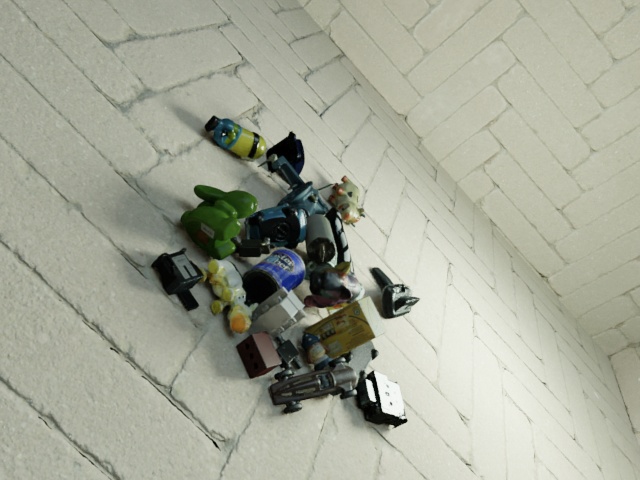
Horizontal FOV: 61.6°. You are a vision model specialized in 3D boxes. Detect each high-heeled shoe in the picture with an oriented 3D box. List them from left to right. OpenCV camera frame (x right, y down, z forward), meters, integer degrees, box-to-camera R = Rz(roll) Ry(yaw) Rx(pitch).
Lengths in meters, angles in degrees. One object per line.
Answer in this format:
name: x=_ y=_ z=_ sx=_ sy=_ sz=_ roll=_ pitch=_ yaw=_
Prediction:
high-heeled shoe: x=0.063 y=0.006 z=1.621 sx=0.145 sy=0.086 sz=0.249 roll=44 pitch=33 yaw=-20

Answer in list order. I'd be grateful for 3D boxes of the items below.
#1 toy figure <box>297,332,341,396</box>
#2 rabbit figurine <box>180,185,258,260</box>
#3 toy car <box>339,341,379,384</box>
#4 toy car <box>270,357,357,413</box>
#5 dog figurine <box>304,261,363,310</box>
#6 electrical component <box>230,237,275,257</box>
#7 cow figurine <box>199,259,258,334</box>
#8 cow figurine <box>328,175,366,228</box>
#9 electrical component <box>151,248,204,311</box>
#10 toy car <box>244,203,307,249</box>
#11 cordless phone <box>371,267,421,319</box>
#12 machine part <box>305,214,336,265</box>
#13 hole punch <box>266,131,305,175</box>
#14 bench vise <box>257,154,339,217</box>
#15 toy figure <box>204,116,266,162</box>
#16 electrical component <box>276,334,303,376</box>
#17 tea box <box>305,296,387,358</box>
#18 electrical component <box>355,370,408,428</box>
toy figure: x=0.008 y=0.280 z=1.233 sx=0.064 sy=0.058 sz=0.154 roll=-27 pitch=81 yaw=-40
rabbit figurine: x=-0.223 y=-0.055 z=1.228 sx=0.159 sy=0.121 sz=0.170 roll=28 pitch=46 yaw=18
toy car: x=0.092 y=0.296 z=1.346 sx=0.073 sy=0.056 sz=0.202 roll=54 pitch=26 yaw=-1
toy car: x=-0.008 y=0.305 z=1.139 sx=0.202 sy=0.053 sz=0.089 roll=-3 pitch=65 yaw=-32
dog figurine: x=0.047 y=0.110 z=1.301 sx=0.191 sy=0.219 sz=0.108 roll=6 pitch=78 yaw=-22
electrical component: x=-0.161 y=0.013 z=1.274 sx=0.102 sy=0.045 sz=0.078 roll=3 pitch=20 yaw=4
cow figurine: x=-0.185 y=0.119 z=1.142 sx=0.167 sy=0.068 sz=0.098 roll=60 pitch=24 yaw=13
cow figurine: x=0.094 y=-0.124 z=1.816 sx=0.127 sy=0.085 sz=0.195 roll=37 pitch=30 yaw=-13
electrical component: x=-0.275 y=0.080 z=1.074 sx=0.119 sy=0.048 sz=0.075 roll=56 pitch=29 yaw=12
toy car: x=-0.121 y=-0.035 z=1.371 sx=0.162 sy=0.109 sz=0.103 roll=-9 pitch=18 yaw=-19
cordless phone: x=0.210 y=0.152 z=1.682 sx=0.184 sy=0.088 sz=0.146 roll=51 pitch=27 yaw=24
machine part: x=-0.003 y=-0.004 z=1.408 sx=0.079 sy=0.079 sz=0.243 roll=40 pitch=14 yaw=-20
hole punch: x=-0.091 y=-0.249 z=1.662 sx=0.092 sy=0.116 sz=0.142 roll=38 pitch=31 yaw=-40
bench vise: x=-0.066 y=-0.154 z=1.569 sx=0.240 sy=0.129 sz=0.224 roll=54 pitch=32 yaw=-14
toy figure: x=-0.234 y=-0.286 z=1.514 sx=0.180 sy=0.089 sz=0.082 roll=34 pitch=38 yaw=-34
electrical component: x=-0.077 y=0.251 z=1.187 sx=0.094 sy=0.021 sz=0.063 roll=55 pitch=29 yaw=5
tea box: x=0.060 y=0.212 z=1.268 sx=0.068 sy=0.170 sz=0.098 roll=-9 pitch=71 yaw=-59
electrical component: x=0.147 y=0.388 z=1.316 sx=0.134 sy=0.058 sz=0.115 roll=29 pitch=34 yaw=-36
